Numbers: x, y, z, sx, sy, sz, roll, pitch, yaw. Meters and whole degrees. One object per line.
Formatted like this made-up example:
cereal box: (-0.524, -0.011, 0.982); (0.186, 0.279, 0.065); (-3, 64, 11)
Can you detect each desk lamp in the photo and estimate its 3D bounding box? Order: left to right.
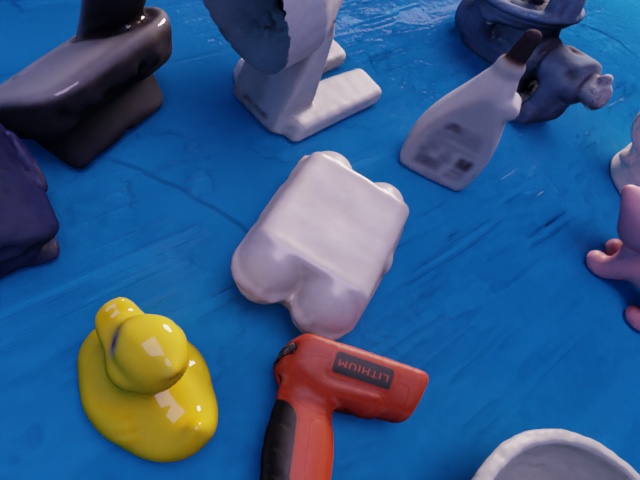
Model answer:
desk lamp: (-0.011, -0.187, 0.464); (0.204, 0.213, 0.118); (-33, 76, -34)

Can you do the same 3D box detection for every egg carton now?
egg carton: (0.004, 0.002, 0.444); (0.107, 0.069, 0.150); (31, 54, -2)

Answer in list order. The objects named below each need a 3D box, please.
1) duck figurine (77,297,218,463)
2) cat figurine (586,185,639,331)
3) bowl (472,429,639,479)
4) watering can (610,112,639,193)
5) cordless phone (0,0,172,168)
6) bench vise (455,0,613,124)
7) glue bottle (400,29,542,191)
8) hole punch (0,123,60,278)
duck figurine: (-0.100, 0.080, 0.343); (0.078, 0.086, 0.104); (-35, 77, -34)
cat figurine: (0.321, 0.008, 0.539); (0.067, 0.117, 0.127); (-22, 70, -31)
bowl: (0.149, 0.214, 0.369); (0.168, 0.074, 0.167); (10, 57, -16)
watering can: (0.423, -0.110, 0.607); (0.173, 0.194, 0.101); (-1, 60, -22)
cordless phone: (-0.166, -0.155, 0.398); (0.094, 0.185, 0.148); (31, 54, -1)
bench vise: (0.260, -0.247, 0.608); (0.122, 0.219, 0.207); (-35, 78, -34)
glue bottle: (0.139, -0.115, 0.506); (0.078, 0.173, 0.037); (26, 54, -5)
hole punch: (-0.225, -0.032, 0.357); (0.101, 0.091, 0.108); (-27, 73, -33)
